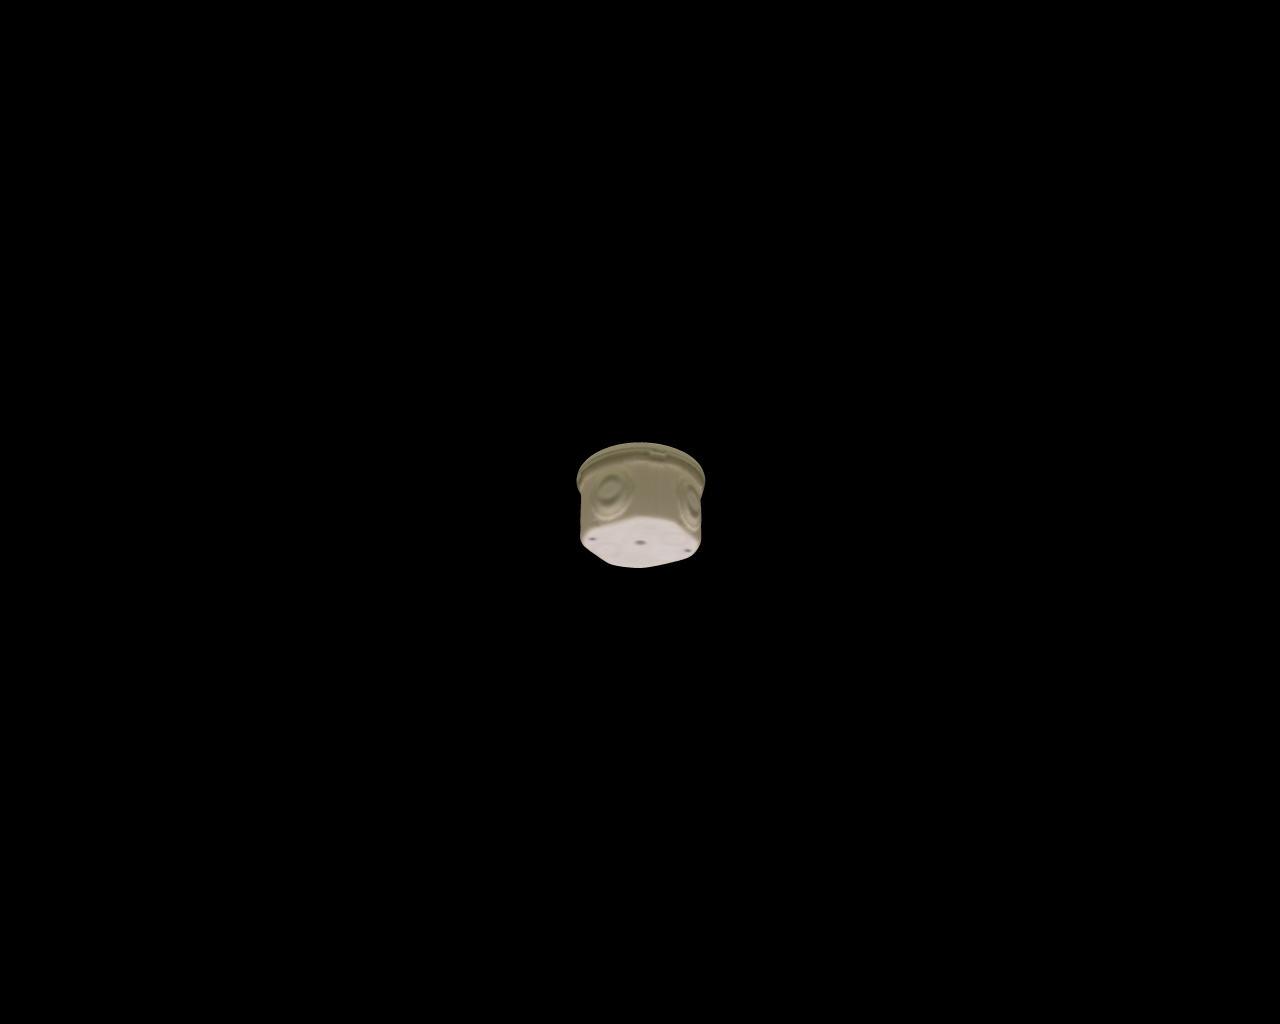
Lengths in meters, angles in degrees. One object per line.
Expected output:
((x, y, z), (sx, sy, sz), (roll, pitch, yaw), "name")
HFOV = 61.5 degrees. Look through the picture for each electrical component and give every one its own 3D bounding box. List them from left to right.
((0.001, -0.003, 0.650), (0.080, 0.051, 0.080), (0, -28, 0), "electrical component")
